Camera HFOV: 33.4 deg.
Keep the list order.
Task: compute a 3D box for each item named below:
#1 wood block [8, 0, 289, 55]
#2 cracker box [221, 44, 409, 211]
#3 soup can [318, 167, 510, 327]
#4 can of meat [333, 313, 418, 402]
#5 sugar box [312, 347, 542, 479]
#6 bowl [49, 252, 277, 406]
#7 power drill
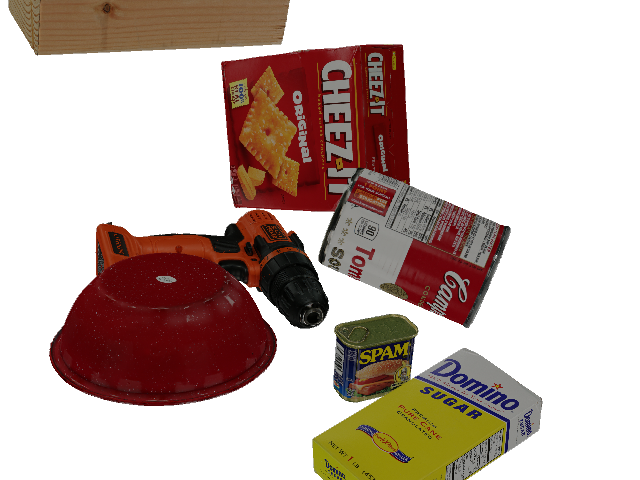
[{"bbox_3d":[-0.133,-0.210,0.850,0.205,0.091,0.090,-8,39,-28],"label":"wood block"},{"bbox_3d":[-0.010,-0.113,1.107,0.071,0.164,0.214,-10,10,-42],"label":"cracker box"},{"bbox_3d":[0.058,0.003,0.663,0.102,0.068,0.068,23,2,6],"label":"soup can"},{"bbox_3d":[0.066,0.146,1.320,0.102,0.084,0.057,-9,28,-24],"label":"can of meat"},{"bbox_3d":[0.090,0.160,0.881,0.176,0.048,0.093,-29,43,-29],"label":"sugar box"},{"bbox_3d":[-0.110,0.052,0.755,0.162,0.055,0.162,2,24,-1],"label":"bowl"},{"bbox_3d":[-0.099,0.030,0.946,0.187,0.057,0.184,-2,24,-20],"label":"power drill"}]
